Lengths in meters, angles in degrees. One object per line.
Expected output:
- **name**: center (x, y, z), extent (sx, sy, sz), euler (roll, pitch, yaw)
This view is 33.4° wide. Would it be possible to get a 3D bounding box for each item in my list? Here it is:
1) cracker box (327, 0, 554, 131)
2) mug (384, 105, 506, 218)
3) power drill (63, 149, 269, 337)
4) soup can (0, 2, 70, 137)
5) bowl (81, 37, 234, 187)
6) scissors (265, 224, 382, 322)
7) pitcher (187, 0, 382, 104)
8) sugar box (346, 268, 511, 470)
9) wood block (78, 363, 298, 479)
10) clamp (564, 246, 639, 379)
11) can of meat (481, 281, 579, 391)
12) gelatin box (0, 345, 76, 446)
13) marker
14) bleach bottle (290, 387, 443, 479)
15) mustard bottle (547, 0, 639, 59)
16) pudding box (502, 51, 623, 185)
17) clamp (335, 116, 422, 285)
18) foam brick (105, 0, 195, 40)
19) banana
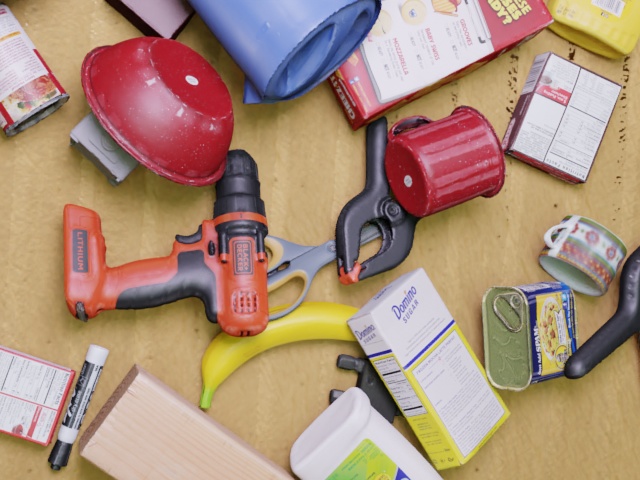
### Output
- **cracker box**: center (0.090, -0.227, 1.035), extent (0.213, 0.072, 0.164), euler (-28, 89, -11)
- **mug**: center (0.108, -0.079, 1.010), extent (0.081, 0.093, 0.117), euler (-21, 53, -21)
- **power drill**: center (-0.140, 0.002, 0.987), extent (0.187, 0.057, 0.184), euler (-2, 68, -6)
- **soup can**: center (-0.284, -0.154, 0.965), extent (0.068, 0.068, 0.102), euler (-35, 96, -10)
- **bowl**: center (-0.130, -0.127, 0.950), extent (0.162, 0.162, 0.055), euler (45, 119, -9)
- **scissors**: center (-0.007, 0.001, 1.046), extent (0.096, 0.016, 0.201), euler (44, 66, 12)
- **pitcher**: center (-0.062, -0.253, 0.932), extent (0.149, 0.145, 0.243), euler (-36, 80, -23)
- **sugar box**: center (0.107, 0.126, 1.042), extent (0.093, 0.048, 0.176), euler (-36, 95, -40)
- **wood block**: center (-0.114, 0.214, 0.991), extent (0.206, 0.090, 0.091), euler (38, 82, -9)
- **clamp**: center (0.340, 0.086, 1.100), extent (0.164, 0.036, 0.210), euler (38, 70, -30)
- **can of meat**: center (0.211, 0.092, 1.060), extent (0.083, 0.058, 0.102), euler (-6, 93, -39)
- **gelatin box**: center (-0.280, 0.142, 0.987), extent (0.089, 0.030, 0.073), euler (20, 85, -11)
- **marker**: center (-0.228, 0.158, 1.003), extent (0.020, 0.020, 0.121), euler (20, 86, -11)
- **bleach bottle**: center (0.092, 0.260, 1.039), extent (0.250, 0.068, 0.103), euler (42, 101, -14)
- **mustard bottle**: center (0.307, -0.290, 1.091), extent (0.096, 0.058, 0.191), euler (24, 86, -6)
- **pudding box**: center (0.246, -0.124, 1.090), extent (0.090, 0.039, 0.113), euler (23, 88, -11)
- **clamp**: center (0.060, -0.036, 1.042), extent (0.120, 0.039, 0.171), euler (41, 67, -1)
- **foam brick**: center (-0.157, -0.225, 0.998), extent (0.078, 0.053, 0.051), euler (41, 82, -10)
- **banana**: center (-0.035, 0.096, 1.036), extent (0.197, 0.037, 0.069), euler (-20, 113, -9)
